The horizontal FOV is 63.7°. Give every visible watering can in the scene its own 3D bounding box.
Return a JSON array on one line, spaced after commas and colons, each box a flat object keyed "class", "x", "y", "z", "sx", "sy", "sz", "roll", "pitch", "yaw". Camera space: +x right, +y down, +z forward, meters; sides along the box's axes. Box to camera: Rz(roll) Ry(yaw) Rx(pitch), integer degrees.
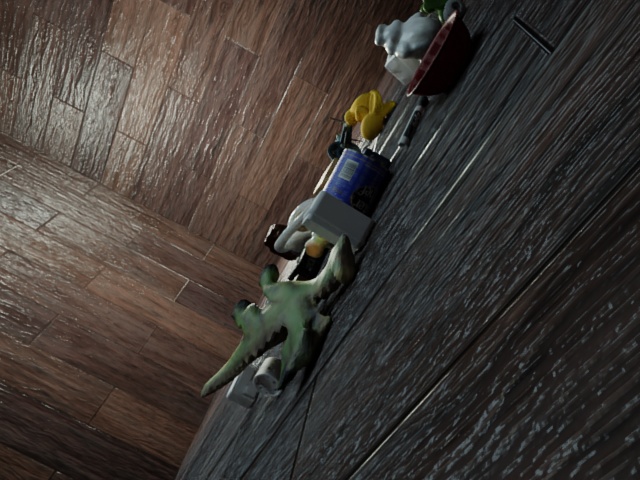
[{"class": "watering can", "x": 0.004, "y": -0.074, "z": 1.467, "sx": 0.351, "sy": 0.105, "sz": 0.221, "roll": -42, "pitch": -11, "yaw": -17}]

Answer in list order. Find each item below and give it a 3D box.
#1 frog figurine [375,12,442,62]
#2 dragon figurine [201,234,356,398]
[{"class": "frog figurine", "x": 0.227, "y": -0.518, "z": 1.301, "sx": 0.138, "sy": 0.159, "sz": 0.122, "roll": -63, "pitch": 6, "yaw": -10}, {"class": "dragon figurine", "x": -0.072, "y": 0.160, "z": 0.874, "sx": 0.410, "sy": 0.121, "sz": 0.245, "roll": -54, "pitch": 17, "yaw": 1}]
